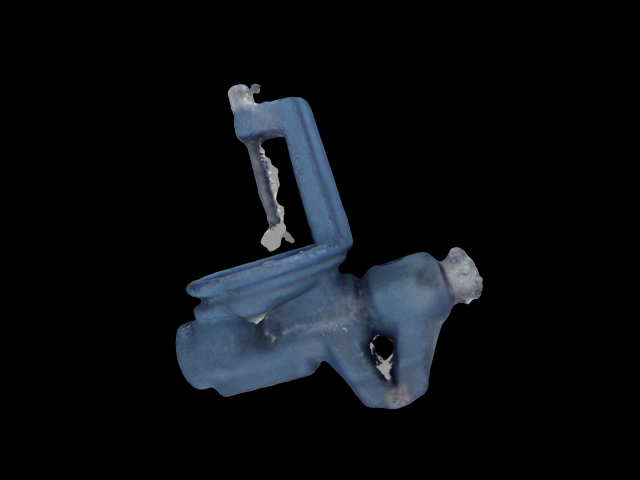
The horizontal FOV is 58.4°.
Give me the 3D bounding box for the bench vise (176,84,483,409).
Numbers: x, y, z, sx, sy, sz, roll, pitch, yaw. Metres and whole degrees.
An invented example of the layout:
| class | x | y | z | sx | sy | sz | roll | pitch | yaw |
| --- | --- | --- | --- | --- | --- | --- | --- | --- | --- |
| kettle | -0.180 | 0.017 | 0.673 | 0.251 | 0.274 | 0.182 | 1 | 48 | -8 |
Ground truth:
| class | x | y | z | sx | sy | sz | roll | pitch | yaw |
| --- | --- | --- | --- | --- | --- | --- | --- | --- | --- |
| bench vise | 0.002 | 0.001 | 0.412 | 0.207 | 0.220 | 0.121 | -1 | 4 | -11 |
